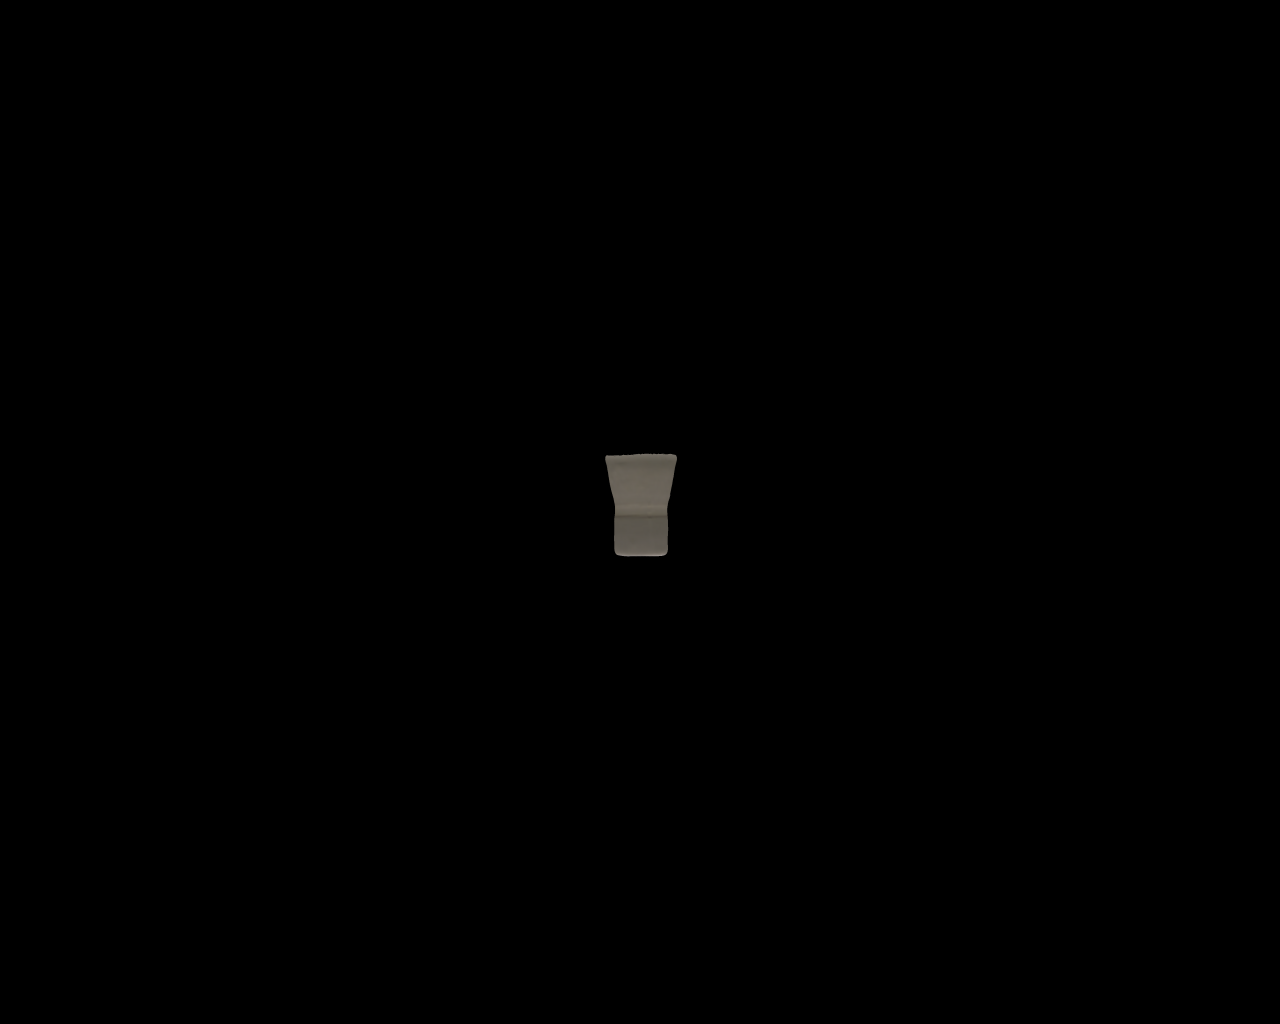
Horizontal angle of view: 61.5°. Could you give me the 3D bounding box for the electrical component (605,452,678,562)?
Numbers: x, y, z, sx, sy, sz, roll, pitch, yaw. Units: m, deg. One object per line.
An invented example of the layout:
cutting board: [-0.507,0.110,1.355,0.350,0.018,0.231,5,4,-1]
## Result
electrical component: [0.001,-0.003,0.650,0.044,0.065,0.044,0,0,0]
